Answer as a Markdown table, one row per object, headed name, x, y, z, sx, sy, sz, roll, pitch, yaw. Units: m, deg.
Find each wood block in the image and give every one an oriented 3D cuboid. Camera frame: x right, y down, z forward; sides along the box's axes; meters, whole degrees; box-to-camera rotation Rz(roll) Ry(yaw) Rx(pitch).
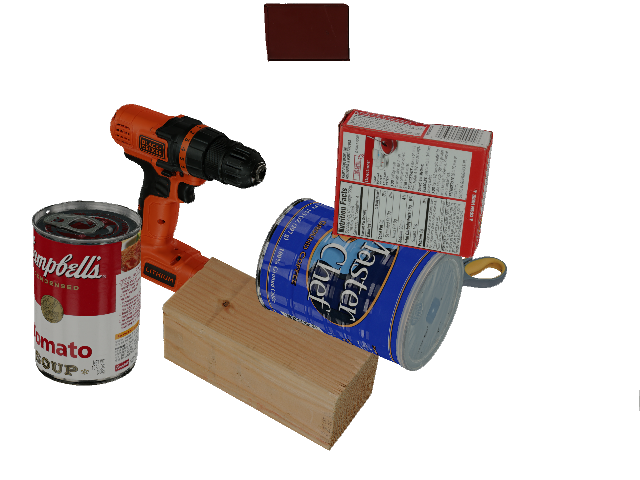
| name | x | y | z | sx | sy | sz | roll | pitch | yaw |
| --- | --- | --- | --- | --- | --- | --- | --- | --- | --- |
| wood block | -0.052 | 0.113 | 1.098 | 0.206 | 0.090 | 0.090 | 26 | 48 | 19 |

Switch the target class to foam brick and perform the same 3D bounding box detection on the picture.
| name | x | y | z | sx | sy | sz | roll | pitch | yaw |
| --- | --- | --- | --- | --- | --- | --- | --- | --- | --- |
| foam brick | -0.013 | -0.195 | 0.998 | 0.078 | 0.051 | 0.053 | -1 | 15 | -4 |

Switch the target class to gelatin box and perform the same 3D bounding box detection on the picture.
| name | x | y | z | sx | sy | sz | roll | pitch | yaw |
| --- | --- | --- | --- | --- | --- | --- | --- | --- | --- |
| gelatin box | 0.053 | -0.034 | 0.634 | 0.089 | 0.073 | 0.030 | 10 | 31 | 13 |

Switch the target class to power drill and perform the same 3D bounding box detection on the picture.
| name | x | y | z | sx | sy | sz | roll | pitch | yaw |
| --- | --- | --- | --- | --- | --- | --- | --- | --- | --- |
| power drill | -0.136 | -0.036 | 1.100 | 0.185 | 0.188 | 0.057 | 23 | 33 | 28 |

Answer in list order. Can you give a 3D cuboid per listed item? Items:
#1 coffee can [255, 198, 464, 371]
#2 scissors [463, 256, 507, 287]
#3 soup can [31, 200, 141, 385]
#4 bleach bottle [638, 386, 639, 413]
| name | x | y | z | sx | sy | sz | roll | pitch | yaw |
| --- | --- | --- | --- | --- | --- | --- | --- | --- | --- |
| coffee can | 0.033 | 0.034 | 0.879 | 0.140 | 0.103 | 0.102 | 21 | 9 | 26 |
| scissors | 0.139 | 0.039 | 1.275 | 0.201 | 0.016 | 0.096 | -10 | 40 | -36 |
| soup can | -0.151 | 0.033 | 0.688 | 0.068 | 0.102 | 0.068 | 5 | 22 | -2 |
| bleach bottle | 0.289 | 0.062 | 0.760 | 0.103 | 0.068 | 0.250 | 10 | 22 | 19 |
